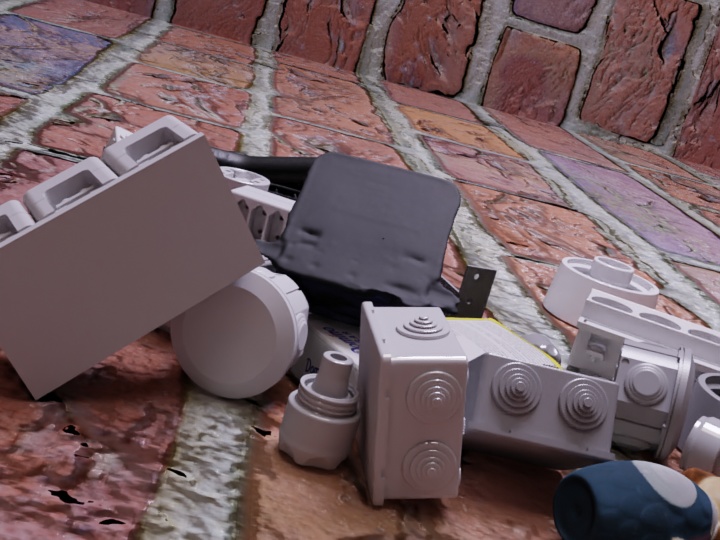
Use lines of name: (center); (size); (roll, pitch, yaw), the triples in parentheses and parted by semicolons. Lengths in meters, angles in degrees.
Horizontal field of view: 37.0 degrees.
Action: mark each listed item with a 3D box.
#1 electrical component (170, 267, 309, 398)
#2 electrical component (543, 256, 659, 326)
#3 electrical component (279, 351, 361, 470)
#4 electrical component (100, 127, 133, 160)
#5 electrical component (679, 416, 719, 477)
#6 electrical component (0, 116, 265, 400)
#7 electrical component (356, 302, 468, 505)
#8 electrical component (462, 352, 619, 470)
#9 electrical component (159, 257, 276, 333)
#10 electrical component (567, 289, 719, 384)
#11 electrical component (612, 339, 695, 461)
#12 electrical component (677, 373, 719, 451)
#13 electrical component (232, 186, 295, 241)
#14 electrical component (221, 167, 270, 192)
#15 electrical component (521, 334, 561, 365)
electrical component: (-0.072, 0.036, 0.669); (0.080, 0.080, 0.051); (19, 11, 12)
electrical component: (0.241, 0.021, 1.060); (0.108, 0.060, 0.108); (15, 15, -4)
electrical component: (-0.020, 0.077, 0.607); (0.043, 0.062, 0.043); (14, 15, -4)
electrical component: (-0.190, -0.061, 0.858); (0.048, 0.099, 0.099); (24, 12, -21)
electrical component: (0.251, 0.128, 0.726); (0.055, 0.045, 0.045); (25, 18, 31)
electrical component: (-0.145, -0.011, 0.610); (0.150, 0.089, 0.062); (-32, 32, -15)
electrical component: (0.028, 0.073, 0.606); (0.048, 0.099, 0.099); (0, 18, -7)
electrical component: (0.100, 0.086, 0.649); (0.100, 0.048, 0.099); (14, -15, -7)
electrical component: (-0.108, 0.014, 0.744); (0.062, 0.061, 0.096); (23, 17, 25)
electrical component: (0.239, 0.068, 0.890); (0.121, 0.063, 0.079); (20, 16, 14)
electrical component: (0.202, 0.089, 0.754); (0.051, 0.080, 0.080); (14, 15, 13)
electrical component: (0.291, 0.113, 0.790); (0.108, 0.060, 0.108); (15, 15, -4)
electrical component: (-0.083, -0.048, 1.012); (0.066, 0.047, 0.077); (19, 16, 13)
electrical component: (-0.120, -0.070, 1.049); (0.055, 0.047, 0.055); (15, 16, -4)
electrical component: (0.137, 0.066, 0.853); (0.035, 0.035, 0.061); (14, 13, -8)
